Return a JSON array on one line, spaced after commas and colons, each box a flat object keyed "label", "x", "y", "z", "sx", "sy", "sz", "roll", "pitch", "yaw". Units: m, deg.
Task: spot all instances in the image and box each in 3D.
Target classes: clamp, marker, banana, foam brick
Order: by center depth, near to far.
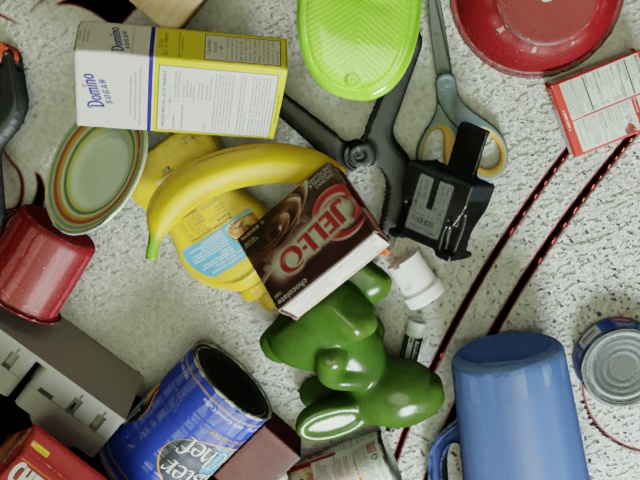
[{"label": "banana", "x": -0.076, "y": -0.051, "z": 0.956, "sx": 0.197, "sy": 0.037, "sz": 0.069, "roll": -22, "pitch": 119, "yaw": -7}, {"label": "clamp", "x": -0.310, "y": -0.094, "z": 0.982, "sx": 0.120, "sy": 0.039, "sz": 0.171, "roll": 33, "pitch": 98, "yaw": 5}, {"label": "clamp", "x": 0.043, "y": -0.090, "z": 0.997, "sx": 0.164, "sy": 0.036, "sz": 0.210, "roll": -21, "pitch": 103, "yaw": 4}, {"label": "marker", "x": 0.084, "y": 0.136, "z": 1.066, "sx": 0.020, "sy": 0.020, "sz": 0.121, "roll": 12, "pitch": 105, "yaw": -3}, {"label": "foam brick", "x": -0.063, "y": 0.217, "z": 1.071, "sx": 0.051, "sy": 0.053, "sz": 0.078, "roll": 42, "pitch": 100, "yaw": -10}]

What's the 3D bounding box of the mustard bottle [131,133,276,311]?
[{"label": "mustard bottle", "x": -0.096, "y": -0.013, "z": 1.006, "sx": 0.096, "sy": 0.058, "sz": 0.191, "roll": -33, "pitch": 102, "yaw": 10}]

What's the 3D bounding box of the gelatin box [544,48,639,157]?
[{"label": "gelatin box", "x": 0.263, "y": -0.128, "z": 0.990, "sx": 0.089, "sy": 0.030, "sz": 0.073, "roll": -22, "pitch": 103, "yaw": 4}]

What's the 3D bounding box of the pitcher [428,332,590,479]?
[{"label": "pitcher", "x": 0.188, "y": 0.218, "z": 1.040, "sx": 0.149, "sy": 0.145, "sz": 0.243, "roll": -12, "pitch": 101, "yaw": -9}]

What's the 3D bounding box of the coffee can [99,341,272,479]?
[{"label": "coffee can", "x": -0.130, "y": 0.183, "z": 1.035, "sx": 0.102, "sy": 0.103, "sz": 0.140, "roll": 42, "pitch": 101, "yaw": -10}]

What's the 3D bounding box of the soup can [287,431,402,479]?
[{"label": "soup can", "x": 0.026, "y": 0.239, "z": 1.069, "sx": 0.102, "sy": 0.068, "sz": 0.068, "roll": -22, "pitch": 104, "yaw": 5}]

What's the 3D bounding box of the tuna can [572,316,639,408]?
[{"label": "tuna can", "x": 0.296, "y": 0.121, "z": 1.054, "sx": 0.086, "sy": 0.034, "sz": 0.086, "roll": 0, "pitch": 105, "yaw": 0}]

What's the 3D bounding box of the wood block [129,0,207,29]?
[{"label": "wood block", "x": -0.091, "y": -0.285, "z": 0.917, "sx": 0.090, "sy": 0.091, "sz": 0.206, "roll": 40, "pitch": 101, "yaw": -11}]

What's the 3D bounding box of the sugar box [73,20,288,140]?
[{"label": "sugar box", "x": -0.120, "y": -0.136, "z": 0.917, "sx": 0.176, "sy": 0.048, "sz": 0.093, "roll": 6, "pitch": 142, "yaw": -7}]

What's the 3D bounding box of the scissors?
[{"label": "scissors", "x": 0.136, "y": -0.137, "z": 0.994, "sx": 0.096, "sy": 0.016, "sz": 0.202, "roll": 6, "pitch": 106, "yaw": 0}]

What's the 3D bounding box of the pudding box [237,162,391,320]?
[{"label": "pudding box", "x": -0.006, "y": 0.001, "z": 0.939, "sx": 0.113, "sy": 0.090, "sz": 0.039, "roll": -41, "pitch": 144, "yaw": 12}]

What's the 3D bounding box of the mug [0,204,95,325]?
[{"label": "mug", "x": -0.273, "y": 0.014, "z": 1.006, "sx": 0.117, "sy": 0.093, "sz": 0.081, "roll": 37, "pitch": 99, "yaw": 28}]

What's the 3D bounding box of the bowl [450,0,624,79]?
[{"label": "bowl", "x": 0.199, "y": -0.222, "z": 0.952, "sx": 0.162, "sy": 0.055, "sz": 0.162, "roll": 0, "pitch": 105, "yaw": 0}]

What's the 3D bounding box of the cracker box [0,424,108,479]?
[{"label": "cracker box", "x": -0.235, "y": 0.251, "z": 0.999, "sx": 0.164, "sy": 0.214, "sz": 0.072, "roll": 40, "pitch": 68, "yaw": -10}]
